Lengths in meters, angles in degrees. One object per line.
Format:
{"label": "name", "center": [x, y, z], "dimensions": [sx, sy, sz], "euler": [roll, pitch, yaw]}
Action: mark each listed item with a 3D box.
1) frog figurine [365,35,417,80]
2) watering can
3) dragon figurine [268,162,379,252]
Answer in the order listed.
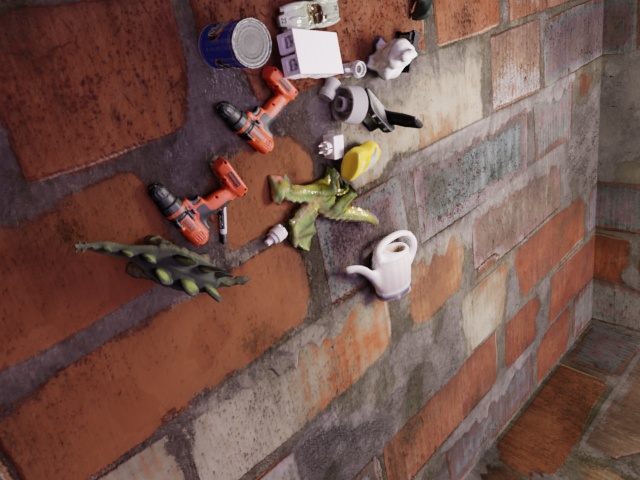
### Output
{"label": "frog figurine", "center": [0.226, -0.529, 1.497], "dimensions": [0.139, 0.160, 0.120], "euler": [-49, 131, -23]}
{"label": "watering can", "center": [0.206, 0.102, 1.676], "dimensions": [0.352, 0.104, 0.220], "euler": [-28, 120, -37]}
{"label": "dragon figurine", "center": [0.004, -0.074, 1.468], "dimensions": [0.243, 0.124, 0.404], "euler": [-48, 129, -2]}
